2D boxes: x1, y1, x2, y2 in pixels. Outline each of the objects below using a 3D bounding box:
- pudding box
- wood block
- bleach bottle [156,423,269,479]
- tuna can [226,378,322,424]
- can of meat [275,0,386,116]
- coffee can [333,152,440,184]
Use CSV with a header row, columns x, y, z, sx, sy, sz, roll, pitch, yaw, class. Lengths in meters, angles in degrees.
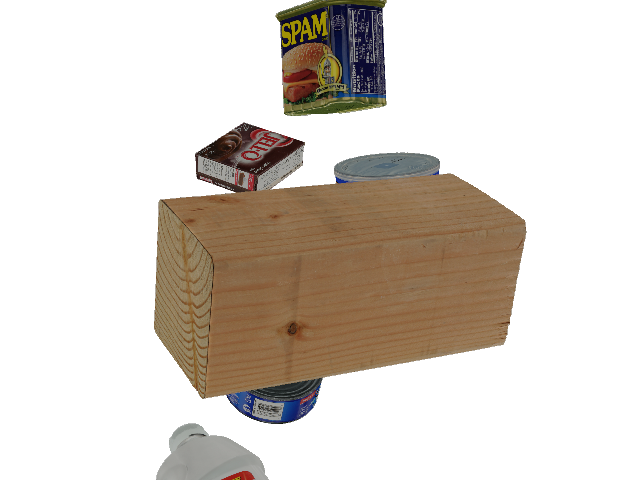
x,y,z,sx,sy,sz,roll,pitch,yaw,class
-0.085,-0.098,1.296,0.090,0.039,0.113,19,36,23,pudding box
0.012,0.022,0.655,0.205,0.091,0.090,-6,27,-26,wood block
-0.062,0.213,0.715,0.102,0.068,0.251,-15,34,-17,bleach bottle
-0.041,0.119,0.933,0.086,0.034,0.086,8,36,-6,tuna can
0.009,-0.146,0.859,0.057,0.084,0.102,-4,2,-33,can of meat
0.069,-0.007,1.049,0.103,0.140,0.103,-4,16,1,coffee can
